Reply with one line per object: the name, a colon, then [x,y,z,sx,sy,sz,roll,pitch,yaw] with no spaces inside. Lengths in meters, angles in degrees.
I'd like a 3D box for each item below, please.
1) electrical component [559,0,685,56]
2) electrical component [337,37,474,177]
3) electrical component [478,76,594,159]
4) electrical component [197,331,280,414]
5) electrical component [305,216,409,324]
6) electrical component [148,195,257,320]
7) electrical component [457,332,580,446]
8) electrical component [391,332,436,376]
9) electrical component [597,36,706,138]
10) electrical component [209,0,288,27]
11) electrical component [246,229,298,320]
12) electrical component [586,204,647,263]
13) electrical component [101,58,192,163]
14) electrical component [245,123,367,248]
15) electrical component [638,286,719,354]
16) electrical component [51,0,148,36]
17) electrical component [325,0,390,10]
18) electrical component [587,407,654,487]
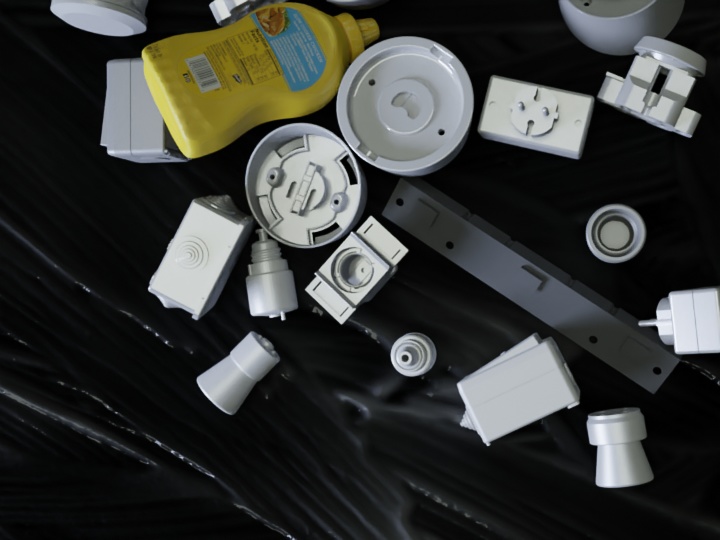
electrical component: [0.204,-0.227,0.846,0.099,0.064,0.099,-4,76,18]
electrical component: [0.040,-0.127,0.868,0.108,0.060,0.108,-1,84,10]
electrical component: [0.137,-0.122,0.841,0.083,0.076,0.047,14,93,12]
electrical component: [-0.100,0.084,0.909,0.065,0.044,0.044,-45,81,3]
electrical component: [0.000,0.000,0.876,0.042,0.064,0.081,44,98,8]
electrical component: [-0.129,-0.014,0.886,0.048,0.099,0.099,28,95,-2]
electrical component: [0.119,0.094,0.851,0.096,0.062,0.061,-27,84,11]
electrical component: [0.041,0.069,0.867,0.035,0.061,0.035,0,90,12]
electrical component: [0.231,-0.144,0.831,0.078,0.058,0.057,25,98,11]
electrical component: [-0.095,-0.248,0.901,0.078,0.058,0.057,-25,87,11]
electrical component: [-0.076,0.004,0.904,0.040,0.040,0.078,-9,88,12]
electrical component: [0.199,-0.028,0.838,0.045,0.055,0.045,0,90,12]
electrical component: [-0.182,-0.141,0.916,0.061,0.062,0.096,0,90,12]
electrical component: [-0.042,-0.067,0.885,0.099,0.064,0.099,0,89,12]
electrical component: [0.253,0.038,0.825,0.077,0.066,0.047,-7,88,41]
electrical component: [-0.219,-0.233,0.916,0.080,0.080,0.051,8,86,12]
electrical component: [-0.003,-0.265,0.879,0.108,0.060,0.108,0,90,12]
electrical component: [0.203,0.138,0.842,0.045,0.045,0.055,-9,87,12]
